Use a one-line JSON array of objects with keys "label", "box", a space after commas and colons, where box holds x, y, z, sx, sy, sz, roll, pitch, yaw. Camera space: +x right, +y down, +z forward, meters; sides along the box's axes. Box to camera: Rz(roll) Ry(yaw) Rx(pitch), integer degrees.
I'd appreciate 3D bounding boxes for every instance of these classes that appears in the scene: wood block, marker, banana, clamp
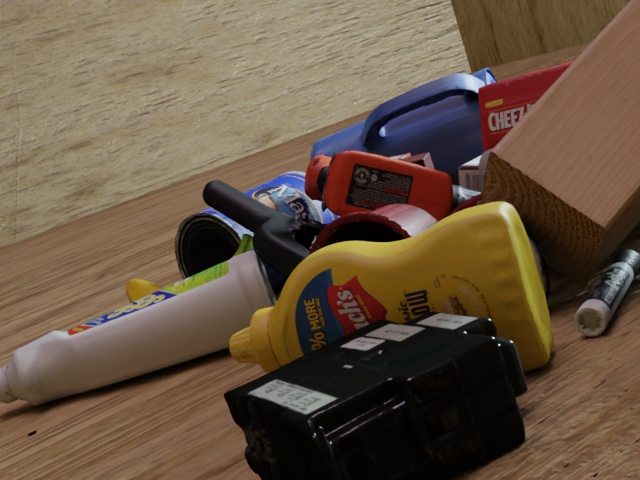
[{"label": "wood block", "box": [0.210, -0.081, 0.731, 0.206, 0.091, 0.090, -46, -22, -18]}, {"label": "marker", "box": [0.184, 0.031, 0.675, 0.020, 0.020, 0.120, -13, 10, 30]}, {"label": "banana", "box": [-0.123, 0.052, 1.008, 0.037, 0.069, 0.198, 28, -33, -37]}, {"label": "clamp", "box": [-0.006, 0.001, 0.920, 0.164, 0.036, 0.210, 11, 15, -20]}]

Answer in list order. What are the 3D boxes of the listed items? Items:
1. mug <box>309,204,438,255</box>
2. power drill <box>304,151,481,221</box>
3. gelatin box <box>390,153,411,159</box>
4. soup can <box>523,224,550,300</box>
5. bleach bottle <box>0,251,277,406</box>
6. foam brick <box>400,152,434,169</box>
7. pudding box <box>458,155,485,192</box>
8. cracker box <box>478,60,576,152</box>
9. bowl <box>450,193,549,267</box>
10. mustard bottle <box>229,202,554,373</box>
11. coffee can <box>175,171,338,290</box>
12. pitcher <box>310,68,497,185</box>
[{"label": "mug", "box": [0.059, 0.014, 0.786, 0.117, 0.093, 0.081, -23, 1, 27]}, {"label": "power drill", "box": [0.074, -0.039, 0.964, 0.184, 0.057, 0.187, 11, 2, 1]}, {"label": "gelatin box", "box": [0.082, -0.051, 1.179, 0.030, 0.073, 0.089, -11, 11, 32]}, {"label": "soup can", "box": [0.091, 0.030, 0.705, 0.102, 0.068, 0.069, -20, 9, -13]}, {"label": "bleach bottle", "box": [-0.159, 0.084, 0.891, 0.251, 0.068, 0.102, -21, 10, 0]}, {"label": "foam brick", "box": [0.097, -0.046, 1.110, 0.053, 0.078, 0.051, -15, 8, 17]}, {"label": "pudding box", "box": [0.211, -0.069, 1.096, 0.114, 0.039, 0.089, 4, 18, 33]}, {"label": "cracker box", "box": [0.262, -0.104, 0.936, 0.164, 0.072, 0.213, -11, -10, 36]}, {"label": "bowl", "box": [0.187, -0.018, 0.842, 0.162, 0.055, 0.162, -18, 9, 3]}, {"label": "mustard bottle", "box": [0.034, 0.045, 0.634, 0.192, 0.096, 0.058, -14, 12, 21]}, {"label": "coffee can", "box": [-0.058, 0.000, 1.057, 0.103, 0.103, 0.140, -9, 13, 42]}, {"label": "pitcher", "box": [0.111, -0.111, 1.283, 0.243, 0.149, 0.145, -18, 13, 18]}]
